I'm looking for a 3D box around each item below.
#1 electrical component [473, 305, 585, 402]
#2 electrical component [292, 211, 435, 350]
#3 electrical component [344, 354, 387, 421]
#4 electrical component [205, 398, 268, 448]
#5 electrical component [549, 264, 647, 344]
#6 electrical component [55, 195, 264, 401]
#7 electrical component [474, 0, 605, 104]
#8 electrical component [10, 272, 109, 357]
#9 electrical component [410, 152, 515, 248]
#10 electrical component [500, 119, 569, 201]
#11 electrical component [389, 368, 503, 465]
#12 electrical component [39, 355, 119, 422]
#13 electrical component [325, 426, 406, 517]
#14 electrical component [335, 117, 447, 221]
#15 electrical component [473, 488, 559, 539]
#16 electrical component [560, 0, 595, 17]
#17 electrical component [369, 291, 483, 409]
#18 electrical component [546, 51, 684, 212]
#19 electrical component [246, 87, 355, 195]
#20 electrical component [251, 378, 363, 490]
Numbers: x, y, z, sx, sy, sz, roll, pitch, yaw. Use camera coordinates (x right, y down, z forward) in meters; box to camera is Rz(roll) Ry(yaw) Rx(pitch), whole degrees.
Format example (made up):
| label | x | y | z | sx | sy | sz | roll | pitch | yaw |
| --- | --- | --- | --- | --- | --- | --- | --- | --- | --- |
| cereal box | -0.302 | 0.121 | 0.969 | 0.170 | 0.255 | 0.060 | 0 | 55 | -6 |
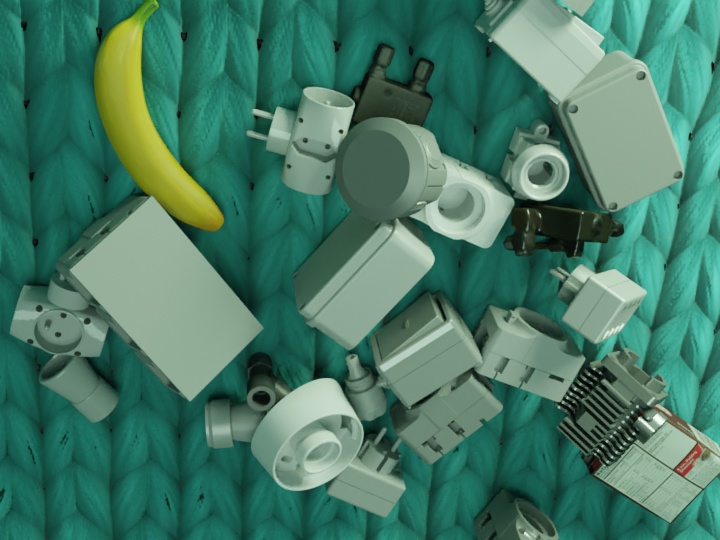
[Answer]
| label | x | y | z | sx | sy | sz | roll | pitch | yaw |
| --- | --- | --- | --- | --- | --- | --- | --- | --- | --- |
| electrical component | 0.151 | 0.072 | 0.973 | 0.089 | 0.050 | 0.055 | 21 | 111 | -15 |
| electrical component | 0.000 | 0.000 | 0.908 | 0.057 | 0.078 | 0.113 | 37 | 106 | -23 |
| electrical component | 0.002 | 0.105 | 0.980 | 0.035 | 0.035 | 0.061 | -19 | 112 | 2 |
| electrical component | -0.111 | 0.138 | 0.977 | 0.055 | 0.045 | 0.045 | -5 | 115 | -4 |
| electrical component | 0.200 | 0.020 | 0.948 | 0.076 | 0.083 | 0.047 | 37 | 110 | 20 |
| electrical component | -0.167 | 0.022 | 0.895 | 0.089 | 0.062 | 0.150 | -45 | 114 | -17 |
| electrical component | 0.139 | -0.189 | 0.846 | 0.096 | 0.061 | 0.061 | 38 | 105 | -20 |
| electrical component | -0.248 | 0.028 | 0.911 | 0.077 | 0.044 | 0.079 | 16 | 110 | -13 |
| electrical component | 0.077 | -0.061 | 0.901 | 0.089 | 0.055 | 0.050 | 22 | 110 | -16 |
| electrical component | 0.147 | -0.086 | 0.897 | 0.048 | 0.055 | 0.066 | 12 | 113 | -11 |
| electrical component | 0.076 | 0.124 | 0.988 | 0.089 | 0.050 | 0.055 | -40 | 113 | 11 |
| electrical component | -0.245 | 0.103 | 0.949 | 0.044 | 0.044 | 0.065 | -34 | 118 | 9 |
| electrical component | 0.013 | 0.180 | 1.008 | 0.066 | 0.047 | 0.076 | 26 | 109 | -17 |
| electrical component | 0.025 | -0.079 | 0.848 | 0.080 | 0.051 | 0.080 | 3 | 96 | 31 |
| electrical component | 0.153 | 0.259 | 1.036 | 0.050 | 0.089 | 0.055 | 32 | 107 | -19 |
| electrical component | 0.138 | -0.252 | 0.809 | 0.113 | 0.078 | 0.057 | 31 | 110 | -18 |
| electrical component | 0.050 | 0.071 | 0.955 | 0.096 | 0.061 | 0.061 | -33 | 114 | 9 |
| electrical component | 0.212 | -0.114 | 0.892 | 0.078 | 0.057 | 0.113 | -26 | 115 | 6 |
| electrical component | -0.052 | -0.109 | 0.872 | 0.079 | 0.043 | 0.077 | 16 | 116 | -3 |
| electrical component | -0.048 | 0.145 | 0.955 | 0.099 | 0.064 | 0.099 | -20 | 134 | -22 |
